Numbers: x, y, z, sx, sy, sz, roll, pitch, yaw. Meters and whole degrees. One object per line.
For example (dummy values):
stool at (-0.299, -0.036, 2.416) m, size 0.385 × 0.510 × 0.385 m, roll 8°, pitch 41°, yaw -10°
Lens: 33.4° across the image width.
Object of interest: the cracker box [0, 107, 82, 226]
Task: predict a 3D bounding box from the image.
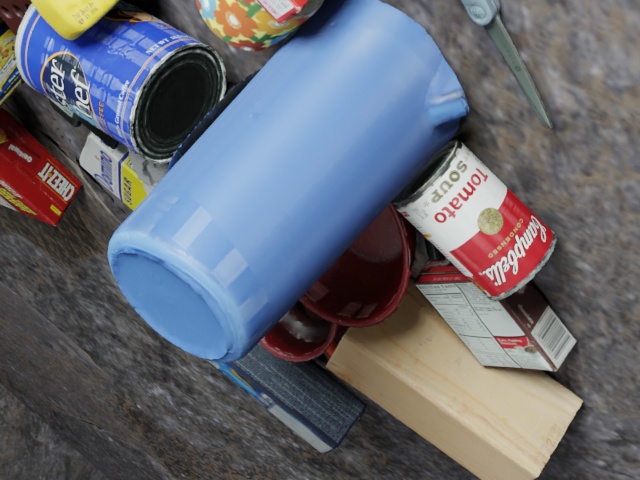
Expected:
cracker box at (-0.412, -0.109, 1.275) m, size 0.214 × 0.072 × 0.164 m, roll 18°, pitch 160°, yaw 35°

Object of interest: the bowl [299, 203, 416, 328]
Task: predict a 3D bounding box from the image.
bowl at (0.023, -0.013, 0.862) m, size 0.162 × 0.055 × 0.162 m, roll 22°, pitch 126°, yaw 35°

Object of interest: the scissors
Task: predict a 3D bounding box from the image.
scissors at (0.079, -0.149, 0.640) m, size 0.096 × 0.016 × 0.201 m, roll 19°, pitch 149°, yaw 38°

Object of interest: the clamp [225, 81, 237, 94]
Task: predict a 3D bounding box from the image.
clamp at (-0.103, -0.076, 0.923) m, size 0.210 × 0.036 × 0.164 m, roll 4°, pitch 112°, yaw 36°

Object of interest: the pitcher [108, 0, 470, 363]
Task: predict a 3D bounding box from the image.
pitcher at (-0.029, -0.041, 0.698) m, size 0.145 × 0.242 × 0.149 m, roll 41°, pitch 150°, yaw 0°

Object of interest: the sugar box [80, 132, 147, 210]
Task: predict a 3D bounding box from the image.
sugar box at (-0.167, -0.048, 1.105) m, size 0.176 × 0.048 × 0.093 m, roll 39°, pitch 157°, yaw -5°

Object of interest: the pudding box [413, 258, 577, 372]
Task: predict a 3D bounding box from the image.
pudding box at (0.144, 0.059, 0.886) m, size 0.113 × 0.039 × 0.090 m, roll 51°, pitch 153°, yaw -22°

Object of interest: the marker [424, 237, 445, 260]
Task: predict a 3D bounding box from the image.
marker at (0.084, -0.025, 0.843) m, size 0.020 × 0.020 × 0.121 m, roll 21°, pitch 151°, yaw 32°

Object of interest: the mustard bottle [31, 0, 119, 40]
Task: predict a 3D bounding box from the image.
mustard bottle at (-0.215, -0.245, 0.771) m, size 0.191 × 0.096 × 0.058 m, roll 46°, pitch 155°, yaw -18°

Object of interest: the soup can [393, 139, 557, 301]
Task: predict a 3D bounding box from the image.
soup can at (0.110, -0.015, 0.766) m, size 0.102 × 0.068 × 0.069 m, roll 43°, pitch 155°, yaw -11°

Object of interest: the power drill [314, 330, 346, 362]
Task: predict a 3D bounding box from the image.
power drill at (-0.015, 0.109, 1.158) m, size 0.188 × 0.057 × 0.184 m, roll 4°, pitch 139°, yaw 51°

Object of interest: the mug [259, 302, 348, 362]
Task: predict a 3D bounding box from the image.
mug at (-0.019, 0.051, 1.005) m, size 0.117 × 0.081 × 0.093 m, roll 41°, pitch 115°, yaw 11°

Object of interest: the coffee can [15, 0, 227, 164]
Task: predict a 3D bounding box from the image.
coffee can at (-0.160, -0.137, 0.858) m, size 0.140 × 0.102 × 0.103 m, roll 32°, pitch 156°, yaw 27°

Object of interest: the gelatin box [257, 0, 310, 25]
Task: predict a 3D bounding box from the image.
gelatin box at (-0.027, -0.188, 0.645) m, size 0.089 × 0.073 × 0.030 m, roll 45°, pitch 154°, yaw -15°

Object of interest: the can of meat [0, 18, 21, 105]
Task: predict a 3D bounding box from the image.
can of meat at (-0.332, -0.178, 1.038) m, size 0.057 × 0.102 × 0.084 m, roll 25°, pitch 155°, yaw 22°

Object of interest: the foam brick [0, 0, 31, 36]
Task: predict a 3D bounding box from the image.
foam brick at (-0.242, -0.211, 0.918) m, size 0.078 × 0.051 × 0.053 m, roll 9°, pitch 143°, yaw 47°

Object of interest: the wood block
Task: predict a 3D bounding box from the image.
wood block at (0.120, 0.130, 0.978) m, size 0.206 × 0.090 × 0.091 m, roll 35°, pitch 155°, yaw 6°
